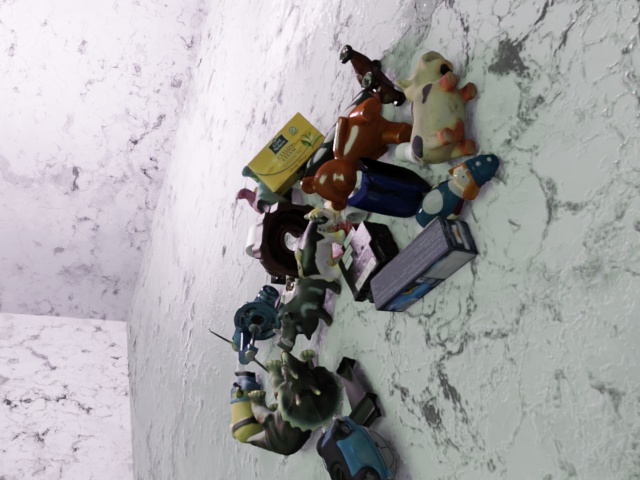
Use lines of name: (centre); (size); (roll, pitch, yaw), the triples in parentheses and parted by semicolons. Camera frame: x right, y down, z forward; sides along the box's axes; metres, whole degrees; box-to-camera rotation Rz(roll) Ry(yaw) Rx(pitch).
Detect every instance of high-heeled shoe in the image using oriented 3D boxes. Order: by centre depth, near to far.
high-heeled shoe: (0.036, -0.220, 1.157); (0.249, 0.086, 0.145); (-19, 60, 57)

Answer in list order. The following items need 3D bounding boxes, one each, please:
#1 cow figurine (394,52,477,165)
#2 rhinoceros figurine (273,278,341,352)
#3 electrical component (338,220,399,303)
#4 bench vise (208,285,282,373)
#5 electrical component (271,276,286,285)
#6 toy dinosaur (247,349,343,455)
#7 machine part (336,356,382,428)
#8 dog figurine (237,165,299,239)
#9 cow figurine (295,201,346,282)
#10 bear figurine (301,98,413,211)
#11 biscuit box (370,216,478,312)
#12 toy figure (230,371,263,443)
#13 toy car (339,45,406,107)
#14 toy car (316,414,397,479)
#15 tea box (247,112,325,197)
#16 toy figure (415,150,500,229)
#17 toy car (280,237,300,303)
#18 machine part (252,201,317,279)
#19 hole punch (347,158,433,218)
cow figurine: (0.182, -0.213, 0.864); (0.127, 0.085, 0.195); (-19, 62, 52)
rhinoceros figurine: (-0.032, 0.147, 1.134); (0.073, 0.112, 0.190); (36, 106, 58)
electrical component: (0.090, 0.032, 0.992); (0.114, 0.058, 0.134); (-59, 34, 32)
bench vise: (-0.177, 0.234, 1.354); (0.223, 0.129, 0.241); (-46, 20, 20)
electrical component: (-0.096, 0.074, 1.349); (0.119, 0.048, 0.075); (-15, 68, 59)
toy dinosaur: (-0.066, 0.373, 1.133); (0.192, 0.131, 0.404); (-116, 37, -49)
machine part: (0.067, 0.279, 0.979); (0.139, 0.039, 0.084); (-114, 36, -45)
dog figurine: (-0.096, -0.098, 1.355); (0.219, 0.191, 0.108); (39, 126, 23)
cow figurine: (-0.003, -0.004, 1.070); (0.068, 0.098, 0.167); (158, 116, -66)
bear figurine: (0.061, -0.150, 0.992); (0.196, 0.120, 0.132); (-59, 23, -4)
biscuit box: (0.157, 0.045, 0.853); (0.202, 0.059, 0.063); (-49, 42, 45)
toy figure: (-0.190, 0.428, 1.384); (0.089, 0.082, 0.180); (-41, 45, 55)
toy car: (0.098, -0.320, 1.051); (0.053, 0.089, 0.202); (-60, 34, 27)
toy car: (0.068, 0.364, 0.875); (0.109, 0.103, 0.162); (-61, 43, 38)
tea box: (-0.069, -0.192, 1.220); (0.098, 0.068, 0.169); (44, 94, 12)
toy figure: (0.205, -0.072, 0.806); (0.064, 0.058, 0.154); (48, 133, 9)
toy car: (-0.056, 0.093, 1.254); (0.073, 0.056, 0.201); (-15, 69, 61)
machine part: (-0.061, 0.001, 1.177); (0.056, 0.179, 0.179); (168, 109, -65)
hole punch: (0.113, -0.078, 0.908); (0.116, 0.142, 0.092); (-116, 43, -69)
